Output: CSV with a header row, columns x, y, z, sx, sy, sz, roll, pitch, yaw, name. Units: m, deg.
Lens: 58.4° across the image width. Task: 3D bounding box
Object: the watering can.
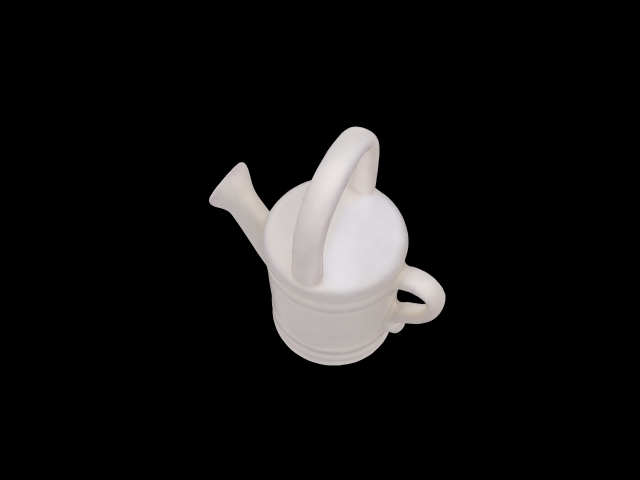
x,y,z,sx,sy,sz,roll,pitch,yaw,name
0.003,0.003,0.399,0.172,0.194,0.101,6,56,5,watering can
